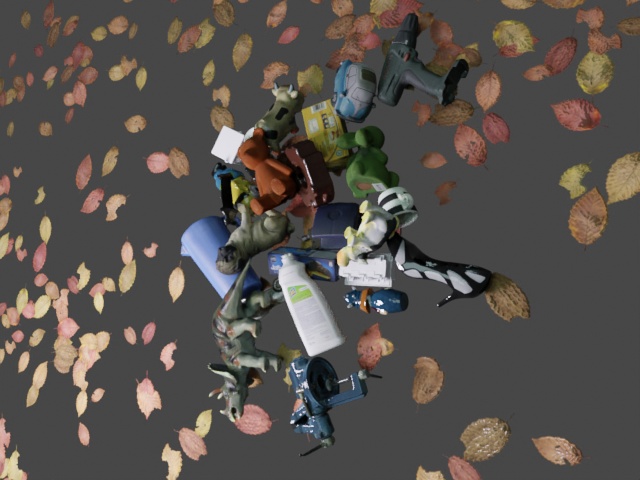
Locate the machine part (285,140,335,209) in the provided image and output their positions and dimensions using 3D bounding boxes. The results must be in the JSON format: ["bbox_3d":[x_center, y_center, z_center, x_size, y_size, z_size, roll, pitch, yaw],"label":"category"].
[{"bbox_3d":[-0.030,-0.162,1.333,0.056,0.179,0.179,-24,66,-16],"label":"machine part"}]

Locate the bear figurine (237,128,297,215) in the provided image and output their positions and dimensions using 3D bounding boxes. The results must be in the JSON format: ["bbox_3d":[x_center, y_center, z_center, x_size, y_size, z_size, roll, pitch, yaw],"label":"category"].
[{"bbox_3d":[-0.147,-0.178,1.346,0.120,0.132,0.196,-37,87,27],"label":"bear figurine"}]

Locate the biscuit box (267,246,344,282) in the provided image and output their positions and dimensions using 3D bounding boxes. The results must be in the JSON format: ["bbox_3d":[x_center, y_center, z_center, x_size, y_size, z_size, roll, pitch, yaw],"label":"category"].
[{"bbox_3d":[-0.036,0.060,1.367,0.203,0.059,0.062,5,109,31],"label":"biscuit box"}]

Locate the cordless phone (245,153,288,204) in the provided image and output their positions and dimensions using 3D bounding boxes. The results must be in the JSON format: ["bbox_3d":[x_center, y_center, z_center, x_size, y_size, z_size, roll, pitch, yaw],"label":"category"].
[{"bbox_3d":[-0.095,-0.202,1.456,0.184,0.088,0.147,-42,64,4],"label":"cordless phone"}]

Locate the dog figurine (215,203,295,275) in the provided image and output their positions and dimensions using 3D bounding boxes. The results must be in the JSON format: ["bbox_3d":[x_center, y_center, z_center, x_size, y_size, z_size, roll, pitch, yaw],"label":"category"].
[{"bbox_3d":[-0.166,0.016,1.385,0.173,0.121,0.190,3,57,15],"label":"dog figurine"}]

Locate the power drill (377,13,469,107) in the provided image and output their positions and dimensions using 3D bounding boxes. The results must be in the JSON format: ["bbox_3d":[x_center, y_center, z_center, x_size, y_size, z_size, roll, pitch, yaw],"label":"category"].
[{"bbox_3d":[0.247,-0.422,1.293,0.208,0.086,0.232,29,97,26],"label":"power drill"}]

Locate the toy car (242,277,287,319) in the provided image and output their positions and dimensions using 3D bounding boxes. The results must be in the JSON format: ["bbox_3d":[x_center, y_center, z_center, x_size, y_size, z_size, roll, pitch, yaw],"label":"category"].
[{"bbox_3d":[-0.131,0.154,1.405,0.202,0.073,0.056,-31,65,22],"label":"toy car"}]

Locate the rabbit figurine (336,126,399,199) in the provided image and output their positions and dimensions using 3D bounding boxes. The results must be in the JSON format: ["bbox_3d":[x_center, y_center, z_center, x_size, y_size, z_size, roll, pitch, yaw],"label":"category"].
[{"bbox_3d":[0.108,-0.207,1.307,0.121,0.159,0.170,-12,60,37],"label":"rabbit figurine"}]

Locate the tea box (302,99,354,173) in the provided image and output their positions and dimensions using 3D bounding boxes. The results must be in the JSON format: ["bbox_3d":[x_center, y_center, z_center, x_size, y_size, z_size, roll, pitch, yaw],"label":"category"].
[{"bbox_3d":[0.022,-0.267,1.390,0.098,0.068,0.169,-16,75,16],"label":"tea box"}]

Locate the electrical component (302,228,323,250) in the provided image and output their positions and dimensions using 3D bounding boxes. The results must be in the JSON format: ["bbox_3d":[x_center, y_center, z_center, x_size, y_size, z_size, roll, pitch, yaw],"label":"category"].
[{"bbox_3d":[-0.003,-0.004,1.391,0.094,0.021,0.063,-24,71,22],"label":"electrical component"}]

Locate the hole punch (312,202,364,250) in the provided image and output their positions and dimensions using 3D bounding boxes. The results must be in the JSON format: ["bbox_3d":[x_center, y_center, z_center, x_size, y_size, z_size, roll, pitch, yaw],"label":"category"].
[{"bbox_3d":[0.043,-0.040,1.324,0.142,0.092,0.115,-2,74,19],"label":"hole punch"}]

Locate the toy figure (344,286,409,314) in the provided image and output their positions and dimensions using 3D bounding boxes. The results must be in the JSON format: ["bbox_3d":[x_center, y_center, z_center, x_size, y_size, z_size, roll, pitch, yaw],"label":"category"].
[{"bbox_3d":[0.131,0.145,1.272,0.155,0.064,0.057,-2,119,33],"label":"toy figure"}]

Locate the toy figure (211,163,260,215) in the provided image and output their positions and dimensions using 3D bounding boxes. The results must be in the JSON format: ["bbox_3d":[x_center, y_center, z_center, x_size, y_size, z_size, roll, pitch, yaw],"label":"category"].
[{"bbox_3d":[-0.232,-0.142,1.510,0.180,0.082,0.089,37,120,21],"label":"toy figure"}]

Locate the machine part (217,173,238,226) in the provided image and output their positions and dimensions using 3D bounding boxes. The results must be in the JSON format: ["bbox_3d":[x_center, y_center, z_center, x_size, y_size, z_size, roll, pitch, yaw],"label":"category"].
[{"bbox_3d":[-0.245,-0.107,1.430,0.039,0.084,0.138,-7,89,12],"label":"machine part"}]

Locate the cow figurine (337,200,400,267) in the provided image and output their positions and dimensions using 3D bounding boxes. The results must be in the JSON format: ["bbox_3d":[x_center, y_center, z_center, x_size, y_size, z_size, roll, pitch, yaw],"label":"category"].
[{"bbox_3d":[0.107,0.000,1.228,0.167,0.098,0.068,-60,21,29],"label":"cow figurine"}]

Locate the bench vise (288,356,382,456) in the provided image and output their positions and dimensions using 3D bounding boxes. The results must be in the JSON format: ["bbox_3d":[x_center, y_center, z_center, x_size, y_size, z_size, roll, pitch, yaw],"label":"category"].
[{"bbox_3d":[0.023,0.366,1.257,0.241,0.128,0.223,-28,66,31],"label":"bench vise"}]

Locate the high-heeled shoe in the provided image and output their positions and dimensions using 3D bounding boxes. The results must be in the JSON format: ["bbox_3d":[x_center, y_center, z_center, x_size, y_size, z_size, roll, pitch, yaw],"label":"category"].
[{"bbox_3d":[0.259,0.036,1.201,0.145,0.086,0.249,-44,75,24],"label":"high-heeled shoe"}]

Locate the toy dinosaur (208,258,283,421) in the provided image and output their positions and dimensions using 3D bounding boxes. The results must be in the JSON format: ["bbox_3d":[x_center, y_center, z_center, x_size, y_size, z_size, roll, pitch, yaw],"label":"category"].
[{"bbox_3d":[-0.212,0.240,1.357,0.192,0.131,0.404,-4,100,19],"label":"toy dinosaur"}]

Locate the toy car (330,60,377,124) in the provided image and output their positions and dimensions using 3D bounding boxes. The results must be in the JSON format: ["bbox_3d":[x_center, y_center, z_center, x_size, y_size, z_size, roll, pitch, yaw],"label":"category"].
[{"bbox_3d":[0.097,-0.381,1.340,0.103,0.109,0.161,-17,63,58],"label":"toy car"}]

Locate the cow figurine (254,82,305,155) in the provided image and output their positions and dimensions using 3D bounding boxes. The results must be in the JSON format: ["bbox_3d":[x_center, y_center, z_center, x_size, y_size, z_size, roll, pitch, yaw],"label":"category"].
[{"bbox_3d":[-0.108,-0.335,1.443,0.086,0.127,0.195,17,58,30],"label":"cow figurine"}]
